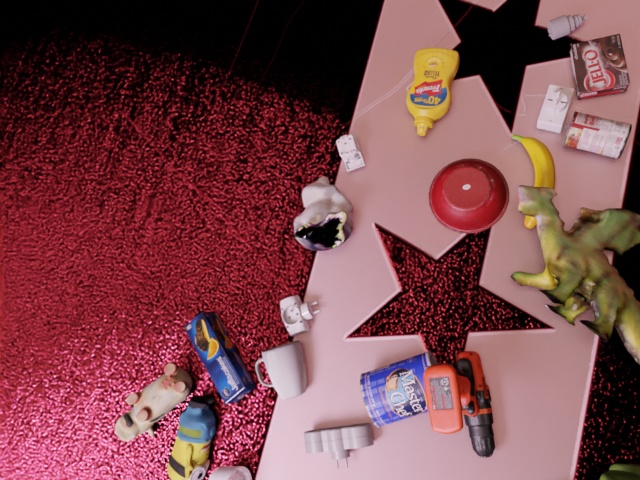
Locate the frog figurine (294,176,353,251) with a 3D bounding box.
[{"bbox_3d":[0.003,-0.057,1.129,0.136,0.121,0.163,-37,32,17],"label":"frog figurine"}]

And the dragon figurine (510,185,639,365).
[{"bbox_3d":[0.508,0.048,0.912,0.412,0.121,0.244,37,84,12],"label":"dragon figurine"}]
